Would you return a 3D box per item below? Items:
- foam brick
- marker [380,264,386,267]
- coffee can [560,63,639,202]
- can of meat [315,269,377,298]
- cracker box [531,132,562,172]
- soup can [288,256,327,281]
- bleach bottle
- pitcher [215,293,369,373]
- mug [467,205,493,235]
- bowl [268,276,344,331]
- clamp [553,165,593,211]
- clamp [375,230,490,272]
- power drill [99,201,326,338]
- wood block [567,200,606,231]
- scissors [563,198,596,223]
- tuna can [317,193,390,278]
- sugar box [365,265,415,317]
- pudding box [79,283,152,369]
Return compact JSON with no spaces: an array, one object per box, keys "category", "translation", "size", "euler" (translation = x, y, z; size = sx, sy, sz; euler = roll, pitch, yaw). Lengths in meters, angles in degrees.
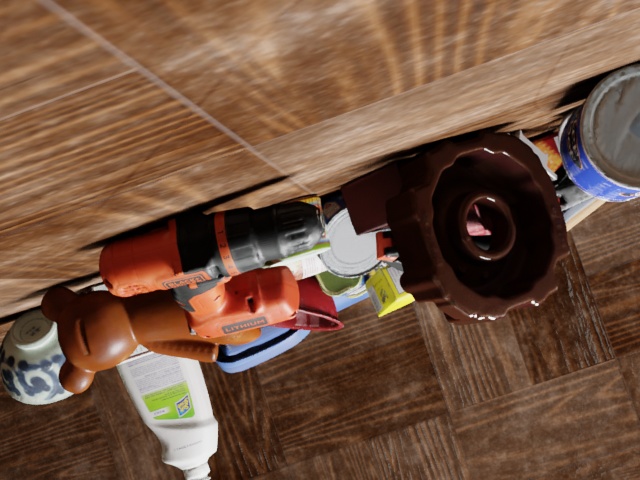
[{"category":"foam brick","translation":[0.068,-0.041,1.009],"size":[0.052,0.051,0.078],"euler":[-15,174,-46]},{"category":"marker","translation":[0.072,0.023,1.261],"size":[0.121,0.020,0.020],"euler":[-6,179,14]},{"category":"coffee can","translation":[0.267,-0.088,0.921],"size":[0.103,0.103,0.140],"euler":[-19,176,5]},{"category":"can of meat","translation":[0.021,0.016,1.219],"size":[0.057,0.102,0.083],"euler":[-29,171,13]},{"category":"cracker box","translation":[0.182,-0.053,1.255],"size":[0.214,0.072,0.164],"euler":[-18,175,5]},{"category":"soup can","translation":[-0.007,0.001,1.130],"size":[0.102,0.068,0.068],"euler":[-19,176,-14]},{"category":"bleach bottle","translation":[-0.191,0.172,1.277],"size":[0.102,0.251,0.068],"euler":[-19,176,7]},{"category":"pitcher","translation":[-0.052,0.076,1.449],"size":[0.243,0.149,0.145],"euler":[-23,175,9]},{"category":"mug","translation":[0.135,-0.037,1.100],"size":[0.082,0.093,0.117],"euler":[-15,169,24]},{"category":"bowl","translation":[-0.049,0.064,1.236],"size":[0.162,0.055,0.162],"euler":[8,168,2]},{"category":"clamp","translation":[0.319,-0.089,1.112],"size":[0.209,0.036,0.165],"euler":[-34,-164,-24]},{"category":"clamp","translation":[0.138,0.010,1.042],"size":[0.171,0.039,0.120],"euler":[8,151,-32]},{"category":"power drill","translation":[-0.072,0.025,0.907],"size":[0.184,0.057,0.187],"euler":[-11,158,8]},{"category":"wood block","translation":[0.271,-0.031,1.383],"size":[0.206,0.090,0.091],"euler":[-38,175,-1]},{"category":"scissors","translation":[0.261,-0.019,1.153],"size":[0.201,0.016,0.096],"euler":[-45,180,-36]},{"category":"tuna can","translation":[0.032,-0.007,1.079],"size":[0.086,0.086,0.034],"euler":[-18,-146,-15]},{"category":"sugar box","translation":[0.141,0.024,1.167],"size":[0.176,0.048,0.093],"euler":[-22,171,-13]},{"category":"pudding box","translation":[-0.203,0.085,1.194],"size":[0.113,0.090,0.039],"euler":[-16,175,-40]}]
